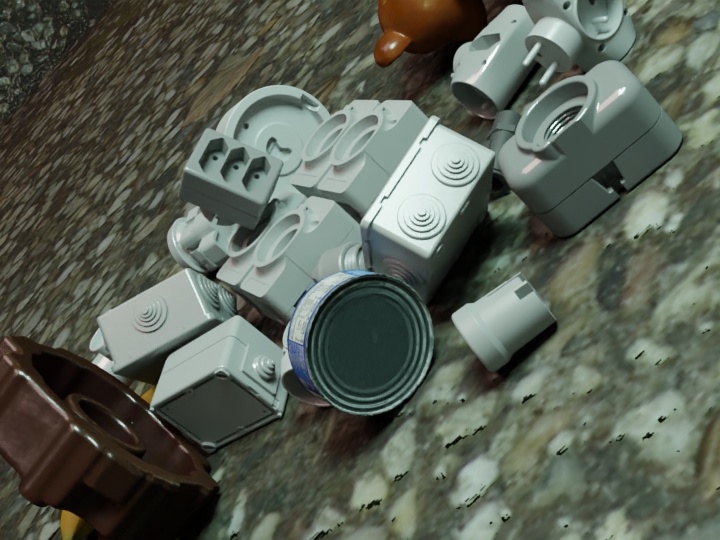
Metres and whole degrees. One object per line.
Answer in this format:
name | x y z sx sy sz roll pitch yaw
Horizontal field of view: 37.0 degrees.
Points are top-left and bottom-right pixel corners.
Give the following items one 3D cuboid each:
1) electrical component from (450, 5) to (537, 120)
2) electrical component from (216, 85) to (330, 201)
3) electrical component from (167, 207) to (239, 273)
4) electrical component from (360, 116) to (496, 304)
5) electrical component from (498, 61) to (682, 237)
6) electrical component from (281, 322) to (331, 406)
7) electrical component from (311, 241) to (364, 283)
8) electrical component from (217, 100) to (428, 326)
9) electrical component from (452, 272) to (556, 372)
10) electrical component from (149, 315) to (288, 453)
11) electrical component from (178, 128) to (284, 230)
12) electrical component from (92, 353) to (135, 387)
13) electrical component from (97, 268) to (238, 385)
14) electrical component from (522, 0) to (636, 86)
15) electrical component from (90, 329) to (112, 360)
electrical component | 0.098 -0.158 0.823 0.077 0.043 0.079 -55 27 -13
electrical component | -0.079 -0.106 0.956 0.108 0.108 0.060 -55 21 -14
electrical component | -0.141 -0.031 1.001 0.057 0.058 0.078 -29 32 28
electrical component | 0.045 -0.035 0.686 0.099 0.048 0.099 -57 -14 -17
electrical component | 0.132 -0.075 0.639 0.095 0.059 0.053 -40 27 16
electrical component | -0.009 0.042 0.712 0.079 0.044 0.077 -25 34 39
electrical component | 0.000 0.000 0.758 0.062 0.043 0.043 -21 37 40
electrical component | -0.024 -0.048 0.840 0.186 0.060 0.105 -53 26 -10
electrical component | 0.081 0.028 0.602 0.046 0.040 0.040 -37 27 8
electrical component | -0.093 0.077 0.772 0.096 0.062 0.061 -30 32 32
electrical component | -0.105 -0.060 0.843 0.076 0.066 0.047 118 175 -55
electrical component | -0.208 0.093 0.875 0.073 0.052 0.138 -54 -14 -13
electrical component | -0.145 0.045 0.837 0.100 0.100 0.048 -29 72 6
electrical component | 0.138 -0.161 0.728 0.079 0.077 0.044 -55 27 -13
electrical component | -0.219 0.071 0.991 0.040 0.046 0.040 -36 29 23
